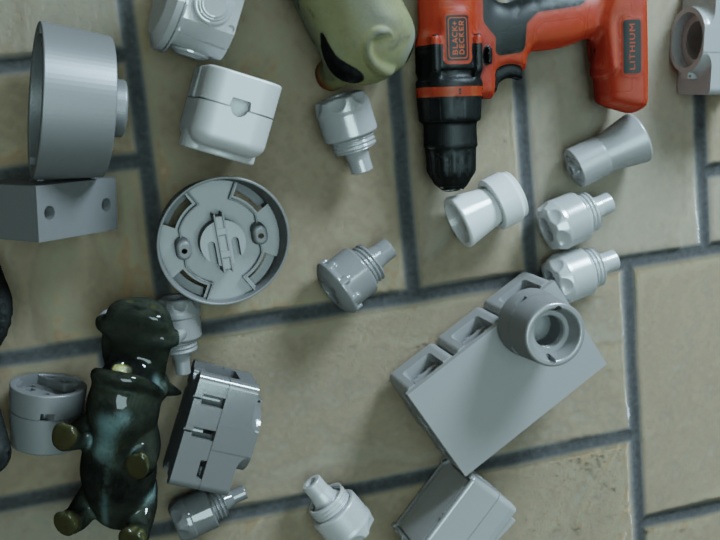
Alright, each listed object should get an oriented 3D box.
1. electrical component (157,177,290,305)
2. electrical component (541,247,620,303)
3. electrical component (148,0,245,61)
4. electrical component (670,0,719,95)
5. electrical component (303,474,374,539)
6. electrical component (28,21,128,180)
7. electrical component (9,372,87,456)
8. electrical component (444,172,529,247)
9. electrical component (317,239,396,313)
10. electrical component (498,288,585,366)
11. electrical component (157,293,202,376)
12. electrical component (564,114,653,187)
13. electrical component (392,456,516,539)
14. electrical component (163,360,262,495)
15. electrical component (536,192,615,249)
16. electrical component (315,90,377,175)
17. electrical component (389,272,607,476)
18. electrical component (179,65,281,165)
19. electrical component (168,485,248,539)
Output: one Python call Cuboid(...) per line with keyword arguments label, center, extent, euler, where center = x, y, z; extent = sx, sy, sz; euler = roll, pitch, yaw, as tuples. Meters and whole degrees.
Cuboid(label="electrical component", center=(-0.105, -0.023, 0.807), extent=(0.099, 0.064, 0.099), euler=(-3, 100, -16))
Cuboid(label="electrical component", center=(0.188, 0.001, 0.906), extent=(0.062, 0.043, 0.043), euler=(-19, 104, -13))
Cuboid(label="electrical component", center=(-0.117, -0.190, 0.769), extent=(0.051, 0.080, 0.080), euler=(15, 95, -23))
Cuboid(label="electrical component", center=(0.298, -0.192, 0.901), extent=(0.056, 0.050, 0.089), euler=(-2, 100, -16))
Cuboid(label="electrical component", center=(-0.022, 0.195, 0.879), extent=(0.043, 0.043, 0.062), euler=(-40, 105, -6))
Cuboid(label="electrical component", center=(-0.194, -0.114, 0.747), extent=(0.060, 0.108, 0.108), euler=(2, 99, -22))
Cuboid(label="electrical component", center=(-0.233, 0.107, 0.799), extent=(0.055, 0.055, 0.047), euler=(4, 102, -16))
Cuboid(label="electrical component", center=(0.102, -0.050, 0.872), extent=(0.055, 0.045, 0.045), euler=(-27, 105, -11))
Cuboid(label="electrical component", center=(0.000, 0.000, 0.853), extent=(0.062, 0.048, 0.048), euler=(-38, 107, -14))
Cuboid(label="electrical component", center=(0.141, 0.045, 0.831), extent=(0.055, 0.047, 0.055), euler=(-3, 100, -16))
Cuboid(label="electrical component", center=(-0.138, 0.050, 0.826), extent=(0.035, 0.035, 0.061), euler=(-6, 103, -15))
Cuboid(label="electrical component", center=(0.204, -0.097, 0.896), extent=(0.065, 0.044, 0.044), euler=(-26, 105, -5))
Cuboid(label="electrical component", center=(0.077, 0.215, 0.901), extent=(0.061, 0.062, 0.096), euler=(38, 88, -18))
Cuboid(label="electrical component", center=(-0.112, 0.123, 0.837), extent=(0.056, 0.050, 0.089), euler=(16, 95, -17))
Cuboid(label="electrical component", center=(0.182, -0.045, 0.897), extent=(0.062, 0.043, 0.043), euler=(-23, 105, -12))
Cuboid(label="electrical component", center=(-0.007, -0.105, 0.833), extent=(0.043, 0.043, 0.062), euler=(-21, 105, -12))
Cuboid(label="electrical component", center=(0.111, 0.082, 0.888), extent=(0.150, 0.062, 0.089), euler=(-37, 107, -7))
Cuboid(label="electrical component", center=(-0.097, -0.112, 0.778), extent=(0.054, 0.095, 0.059), euler=(15, 95, -18))
Cuboid(label="electrical component", center=(-0.119, 0.189, 0.855), extent=(0.061, 0.035, 0.035), euler=(-23, 105, -14))
